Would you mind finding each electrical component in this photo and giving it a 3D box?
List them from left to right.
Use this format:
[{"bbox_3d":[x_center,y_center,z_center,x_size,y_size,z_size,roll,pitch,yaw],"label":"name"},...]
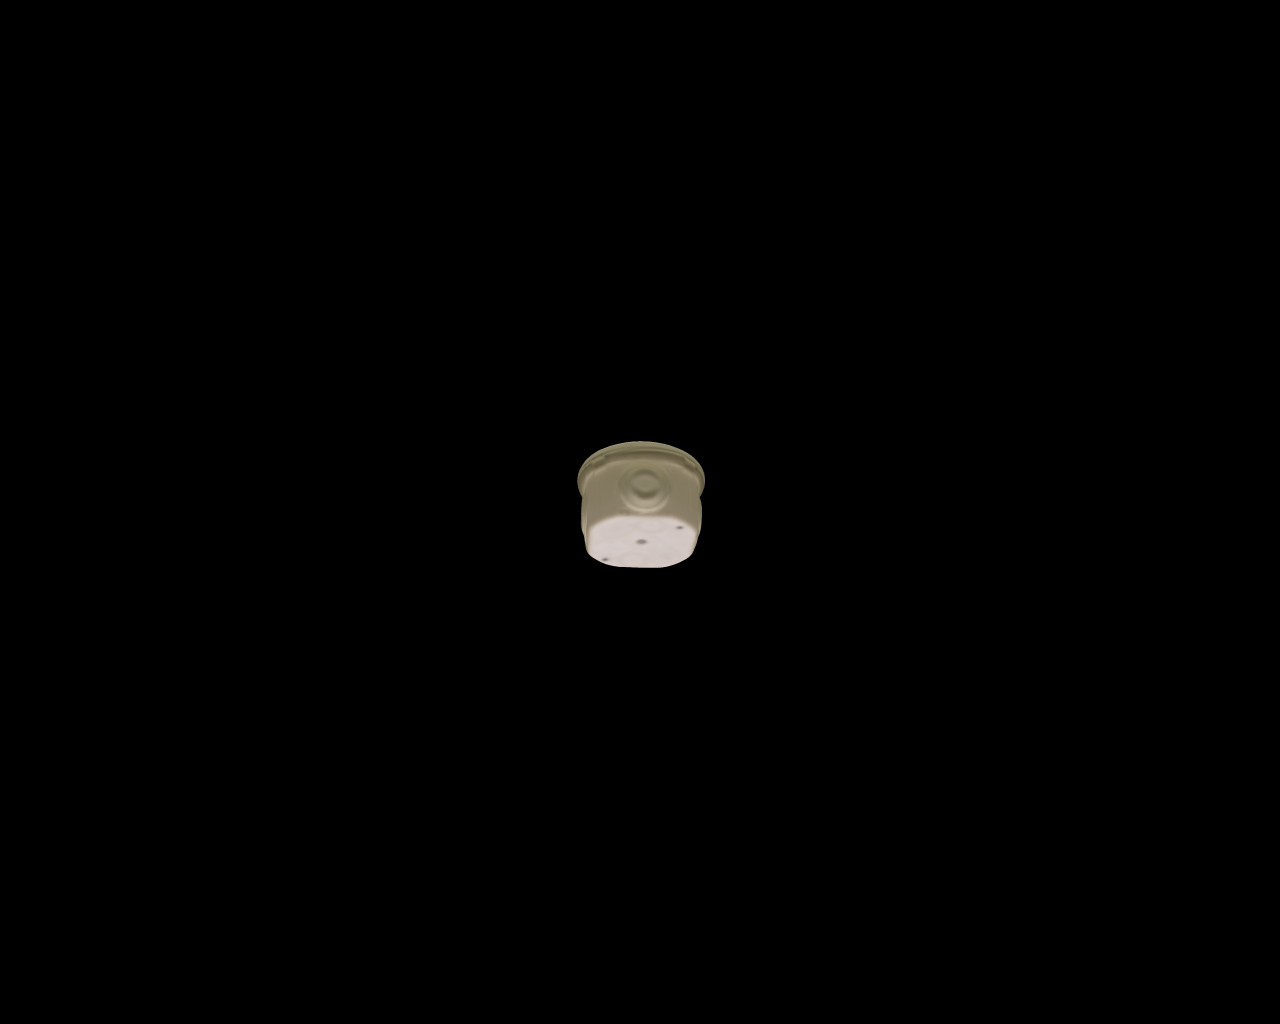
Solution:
[{"bbox_3d":[0.001,-0.003,0.650,0.080,0.051,0.080,0,-30,0],"label":"electrical component"}]
